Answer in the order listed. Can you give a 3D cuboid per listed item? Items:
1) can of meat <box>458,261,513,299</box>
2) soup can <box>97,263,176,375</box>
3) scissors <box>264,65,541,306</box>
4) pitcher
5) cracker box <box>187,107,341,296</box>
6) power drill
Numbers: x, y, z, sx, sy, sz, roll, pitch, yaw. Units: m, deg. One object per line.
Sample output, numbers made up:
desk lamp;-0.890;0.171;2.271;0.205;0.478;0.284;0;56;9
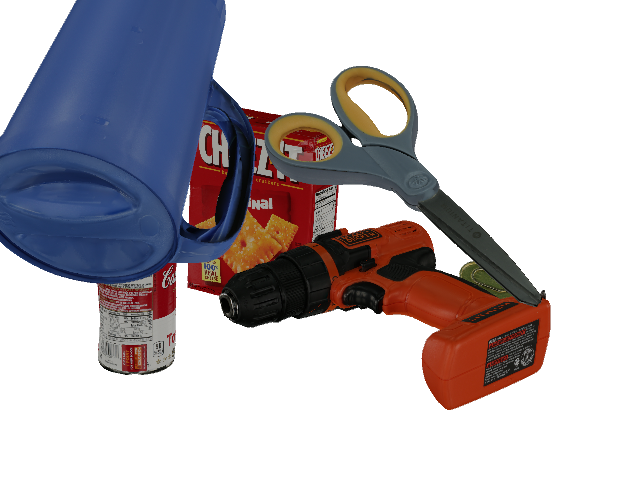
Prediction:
can of meat;0.175;0.082;1.069;0.057;0.102;0.084;-15;-40;-15
soup can;-0.157;0.055;0.908;0.068;0.102;0.068;3;18;-1
scissors;0.031;-0.025;0.553;0.096;0.202;0.016;-19;-44;-2
pitcher;-0.131;-0.095;0.757;0.145;0.242;0.149;-10;-43;23
cracker box;-0.068;-0.034;1.217;0.164;0.214;0.072;13;22;26
power drill;0.048;0.046;0.738;0.184;0.057;0.188;-18;32;-34
